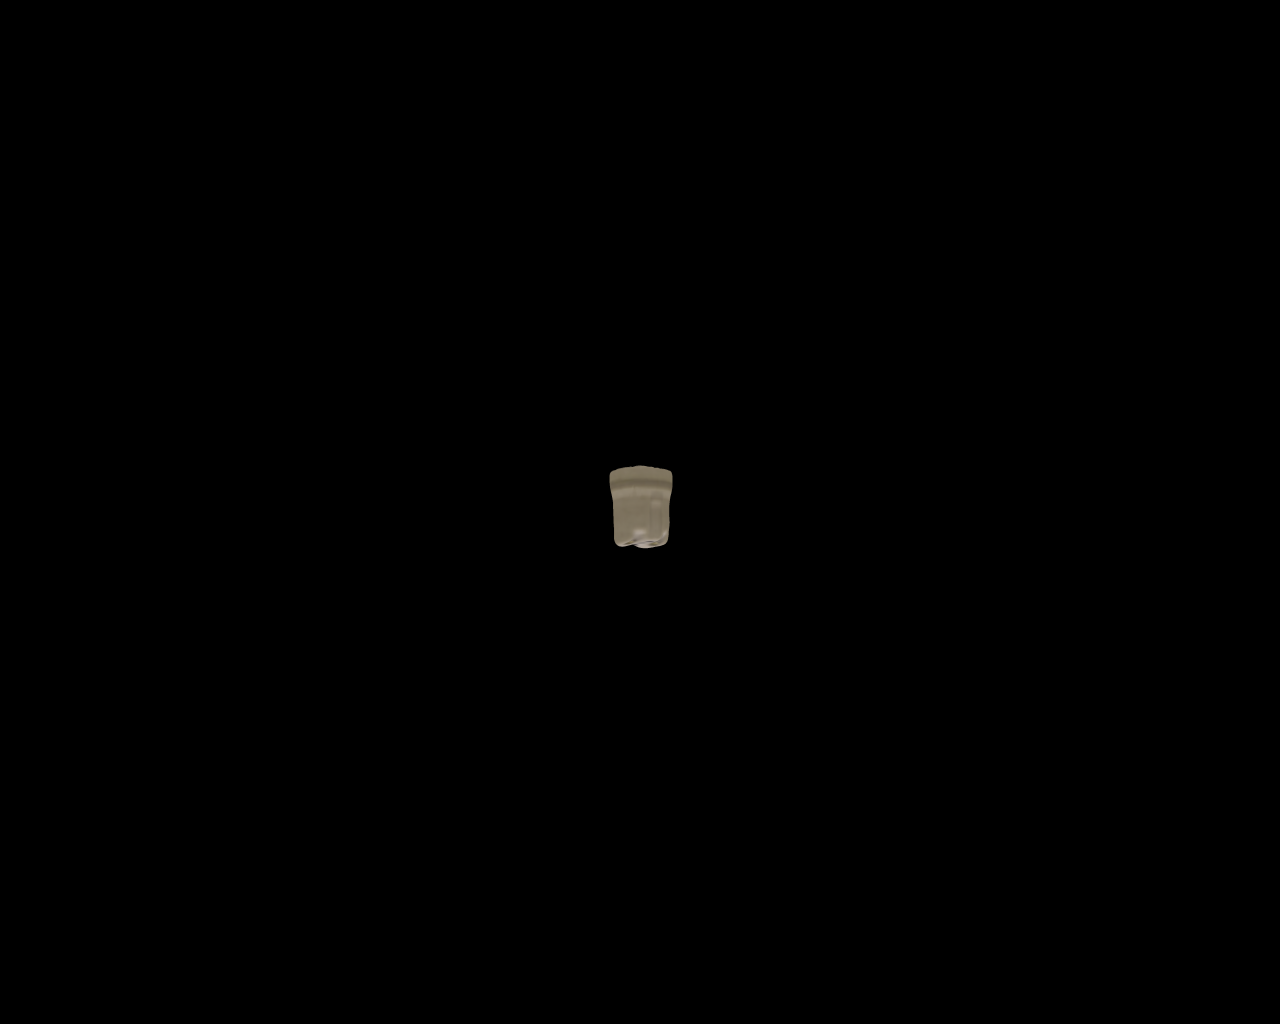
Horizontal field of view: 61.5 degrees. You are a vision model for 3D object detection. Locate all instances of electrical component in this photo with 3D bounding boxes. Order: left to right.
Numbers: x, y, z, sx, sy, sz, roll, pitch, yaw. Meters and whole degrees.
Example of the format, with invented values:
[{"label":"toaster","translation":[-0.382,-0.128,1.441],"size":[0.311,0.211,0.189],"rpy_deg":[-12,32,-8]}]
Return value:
[{"label":"electrical component","translation":[0.001,-0.003,0.650],"size":[0.040,0.046,0.040],"rpy_deg":[0,-7,0]}]
